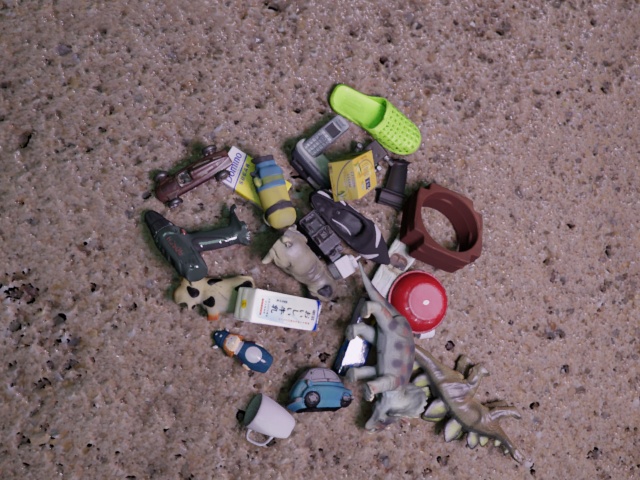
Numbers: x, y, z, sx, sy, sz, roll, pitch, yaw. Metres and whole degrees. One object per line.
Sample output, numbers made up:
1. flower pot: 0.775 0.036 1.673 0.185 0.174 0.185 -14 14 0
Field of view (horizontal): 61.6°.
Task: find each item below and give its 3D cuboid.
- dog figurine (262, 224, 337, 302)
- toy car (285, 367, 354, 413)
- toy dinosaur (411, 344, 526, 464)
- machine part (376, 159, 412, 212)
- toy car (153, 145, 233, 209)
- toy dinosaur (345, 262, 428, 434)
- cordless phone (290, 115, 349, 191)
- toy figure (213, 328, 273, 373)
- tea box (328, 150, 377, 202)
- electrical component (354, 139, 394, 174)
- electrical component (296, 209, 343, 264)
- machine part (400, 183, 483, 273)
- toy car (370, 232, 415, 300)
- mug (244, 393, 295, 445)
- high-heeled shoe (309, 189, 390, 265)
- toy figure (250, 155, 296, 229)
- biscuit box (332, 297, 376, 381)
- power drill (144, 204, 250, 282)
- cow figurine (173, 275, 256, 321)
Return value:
1. dog figurine: -0.029 0.066 1.288 0.190 0.172 0.121 39 88 3
2. toy car: -0.002 0.356 1.288 0.162 0.109 0.103 3 64 -20
3. toy dinosaur: 0.339 0.387 1.354 0.198 0.105 0.471 -40 85 -10
4. machine part: 0.198 -0.151 1.427 0.084 0.039 0.139 19 81 -3
5. toy car: -0.308 -0.154 1.291 0.202 0.053 0.089 -27 84 6
6. toy dinosaur: 0.165 0.261 1.273 0.192 0.131 0.404 11 78 -31
7. cordless phone: 0.027 -0.223 1.379 0.184 0.089 0.146 -44 92 -18
8. toy figure: -0.186 0.260 1.285 0.154 0.057 0.064 31 39 -5
9. tea box: 0.083 -0.160 1.325 0.068 0.169 0.098 -6 106 22
10. electrical component: 0.136 -0.218 1.410 0.078 0.045 0.102 -34 94 18
11. electrical component: -0.003 -0.004 1.326 0.058 0.115 0.134 -39 90 -12
12. machine part: 0.311 -0.030 1.379 0.201 0.087 0.201 22 56 -14
13. toy car: 0.191 0.069 1.387 0.073 0.056 0.201 32 77 -6
14. mug: -0.119 0.432 1.264 0.107 0.081 0.109 30 74 -15
15. high-heeled shoe: 0.075 -0.032 1.312 0.249 0.145 0.086 43 98 15
16. toy figure: -0.114 -0.114 1.282 0.082 0.089 0.180 -15 92 -4
17. biscuit box: 0.099 0.246 1.342 0.063 0.059 0.202 24 79 -8
18. power drill: -0.283 -0.018 1.267 0.207 0.085 0.232 -17 52 -27
19. cow figurine: -0.250 0.124 1.274 0.195 0.085 0.127 -7 90 -10
